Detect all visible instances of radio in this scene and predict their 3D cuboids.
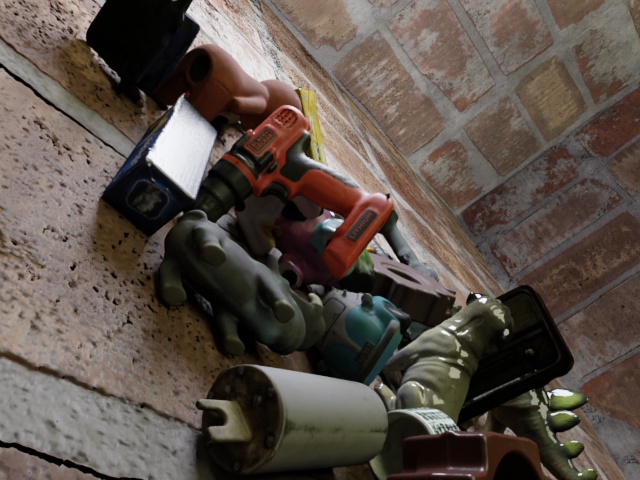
[{"bbox_3d":[0.243,0.176,0.793,0.073,0.229,0.131,23,38,-57],"label":"radio"}]

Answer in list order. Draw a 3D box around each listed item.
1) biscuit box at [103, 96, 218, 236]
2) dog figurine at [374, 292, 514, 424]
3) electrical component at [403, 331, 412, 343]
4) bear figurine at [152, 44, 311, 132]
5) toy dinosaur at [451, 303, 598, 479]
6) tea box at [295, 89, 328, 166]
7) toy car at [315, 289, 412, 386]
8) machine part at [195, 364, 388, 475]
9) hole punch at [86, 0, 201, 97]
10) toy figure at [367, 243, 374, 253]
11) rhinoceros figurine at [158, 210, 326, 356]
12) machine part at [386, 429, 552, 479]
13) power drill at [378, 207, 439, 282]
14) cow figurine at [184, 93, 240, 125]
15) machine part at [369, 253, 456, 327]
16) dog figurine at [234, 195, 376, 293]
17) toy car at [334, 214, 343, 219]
[{"bbox_3d":[-0.160,-0.086,0.567,0.062,0.059,0.203,46,17,-24],"label":"biscuit box"},{"bbox_3d":[0.177,0.170,0.698,0.121,0.190,0.172,39,23,-35],"label":"dog figurine"},{"bbox_3d":[0.096,0.129,0.816,0.102,0.045,0.078,31,28,-49],"label":"electrical component"},{"bbox_3d":[-0.115,-0.188,0.752,0.195,0.132,0.120,17,39,-59],"label":"bear figurine"},{"bbox_3d":[0.319,0.250,0.889,0.105,0.198,0.472,32,24,-41],"label":"toy dinosaur"},{"bbox_3d":[-0.036,-0.165,0.917,0.098,0.068,0.169,-37,116,-74],"label":"tea box"},{"bbox_3d":[0.040,0.102,0.638,0.103,0.109,0.161,34,8,3],"label":"toy car"},{"bbox_3d":[-0.013,0.149,0.445,0.243,0.079,0.079,27,30,-53],"label":"machine part"},{"bbox_3d":[-0.205,-0.244,0.664,0.116,0.142,0.092,46,10,23],"label":"hole punch"},{"bbox_3d":[0.056,0.011,0.933,0.154,0.058,0.064,30,41,-54],"label":"toy figure"},{"bbox_3d":[-0.070,0.052,0.516,0.190,0.073,0.112,41,9,-27],"label":"rhinoceros figurine"},{"bbox_3d":[0.138,0.271,0.456,0.200,0.087,0.201,28,53,-46],"label":"machine part"},{"bbox_3d":[0.180,0.028,1.126,0.207,0.086,0.232,53,5,17],"label":"power drill"},{"bbox_3d":[-0.140,-0.240,0.889,0.127,0.085,0.195,40,17,-17],"label":"cow figurine"},{"bbox_3d":[0.127,0.074,0.860,0.179,0.056,0.179,21,10,-4],"label":"machine part"},{"bbox_3d":[-0.002,-0.002,0.735,0.191,0.108,0.219,53,13,14],"label":"dog figurine"},{"bbox_3d":[0.024,-0.074,1.033,0.089,0.053,0.202,43,20,-17],"label":"toy car"}]
